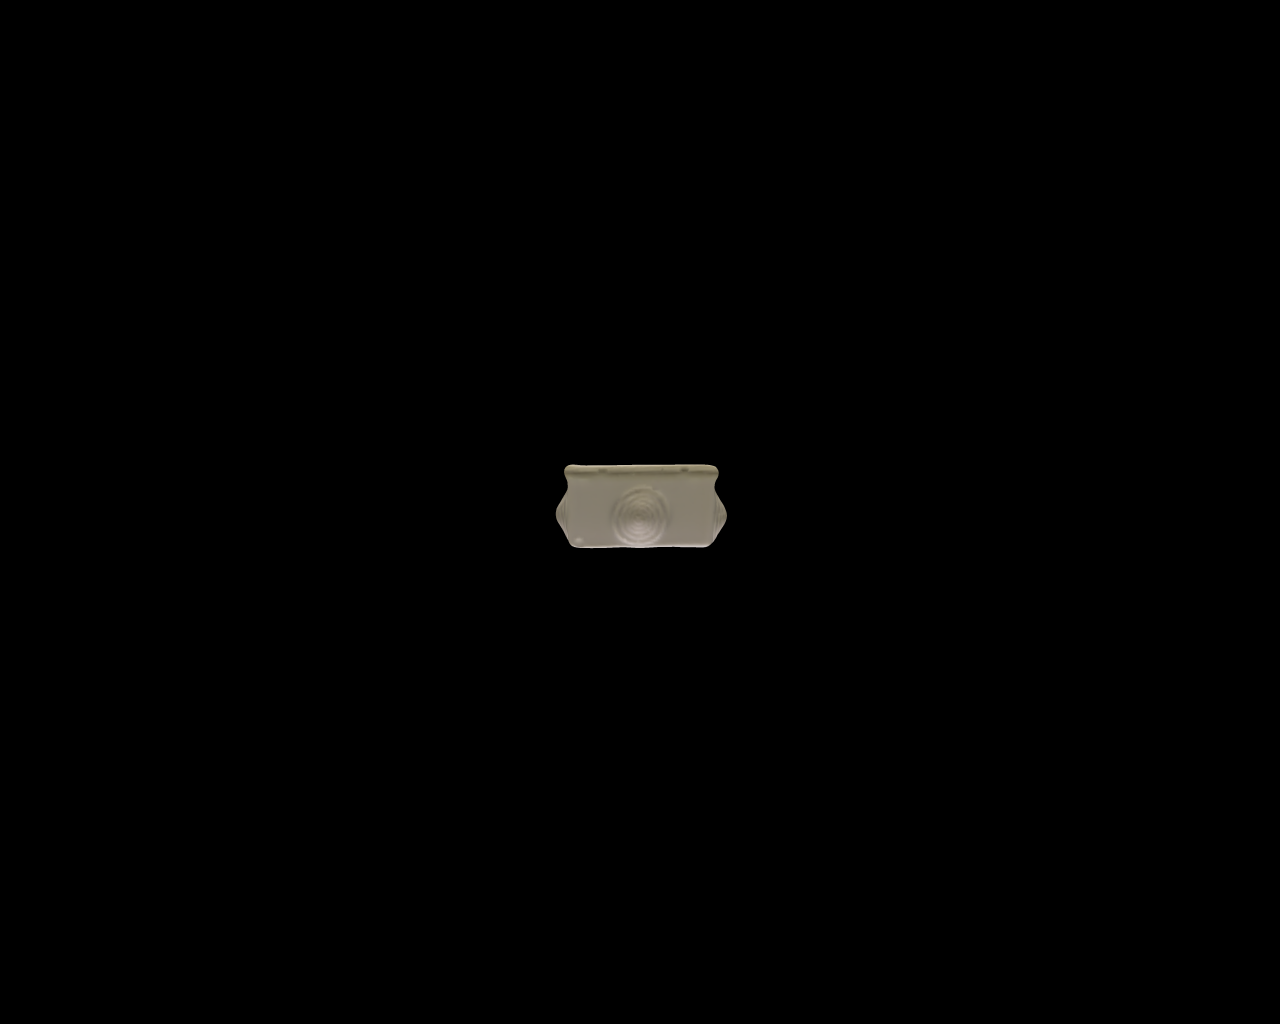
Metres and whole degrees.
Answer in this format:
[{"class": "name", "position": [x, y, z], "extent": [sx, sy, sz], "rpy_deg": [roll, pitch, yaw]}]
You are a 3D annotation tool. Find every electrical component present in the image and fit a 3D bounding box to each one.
[{"class": "electrical component", "position": [0.001, -0.003, 0.650], "extent": [0.100, 0.048, 0.100], "rpy_deg": [0, 0, 0]}]
